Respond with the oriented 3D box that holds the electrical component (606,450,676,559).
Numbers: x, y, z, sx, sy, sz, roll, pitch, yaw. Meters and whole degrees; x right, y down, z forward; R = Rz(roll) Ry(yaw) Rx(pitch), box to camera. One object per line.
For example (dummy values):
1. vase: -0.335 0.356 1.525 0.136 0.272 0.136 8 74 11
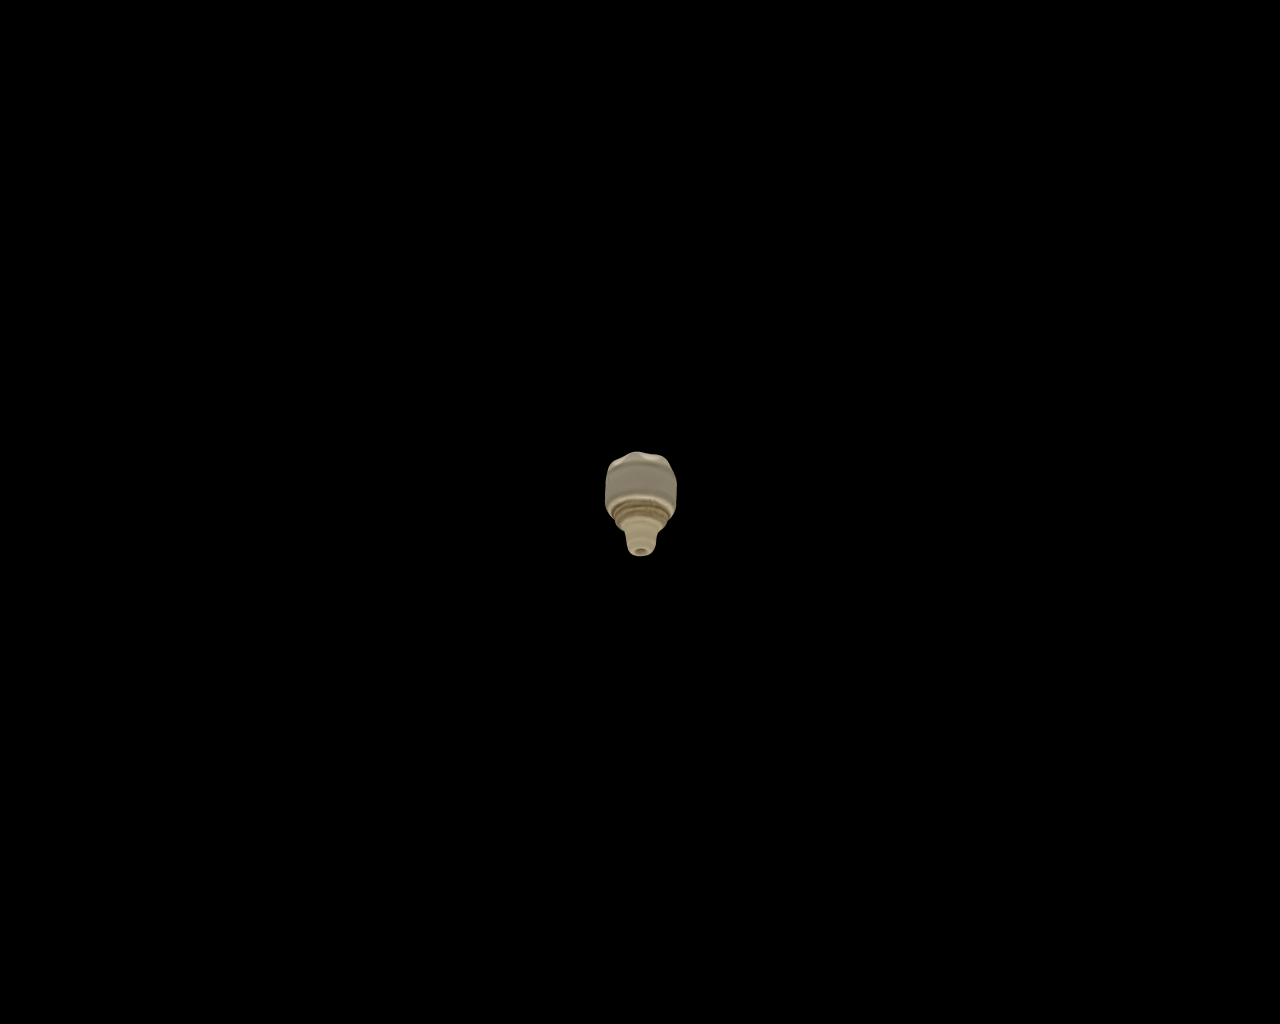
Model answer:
1. electrical component: 0.001 -0.003 0.650 0.043 0.062 0.043 0 -28 0
